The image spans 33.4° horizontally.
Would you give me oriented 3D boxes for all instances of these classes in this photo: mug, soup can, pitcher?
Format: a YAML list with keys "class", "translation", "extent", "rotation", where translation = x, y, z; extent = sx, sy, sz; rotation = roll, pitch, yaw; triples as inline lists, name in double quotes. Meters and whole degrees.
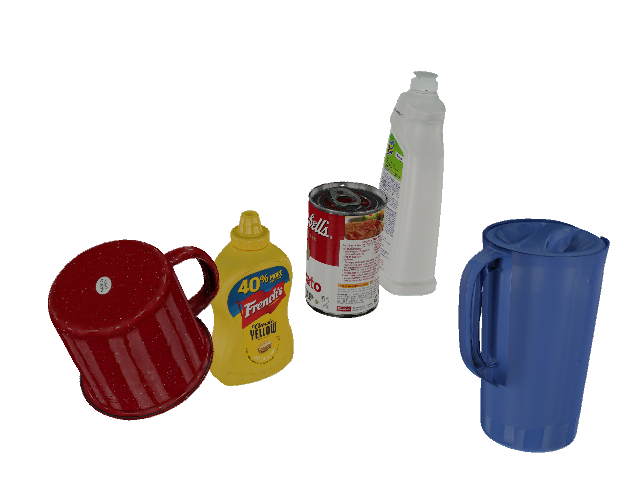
- class: "mug"
  translation: [-0.114, 0.047, 0.690]
  extent: [0.117, 0.081, 0.093]
  rotation: [-36, 48, -19]
- class: "soup can"
  translation: [0.022, 0.008, 0.933]
  extent: [0.068, 0.102, 0.068]
  rotation: [2, 25, -1]
- class: "pitcher"
  translation: [0.228, 0.106, 1.168]
  extent: [0.149, 0.243, 0.145]
  rotation: [5, 18, 12]

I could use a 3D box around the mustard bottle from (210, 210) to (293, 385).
- class: "mustard bottle"
  translation: [-0.075, 0.057, 1.145]
  extent: [0.096, 0.192, 0.058]
  rotation: [-17, 31, -31]

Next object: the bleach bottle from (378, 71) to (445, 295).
- class: "bleach bottle"
  translation: [0.108, -0.069, 1.242]
  extent: [0.068, 0.251, 0.103]
  rotation: [-2, 23, -22]
